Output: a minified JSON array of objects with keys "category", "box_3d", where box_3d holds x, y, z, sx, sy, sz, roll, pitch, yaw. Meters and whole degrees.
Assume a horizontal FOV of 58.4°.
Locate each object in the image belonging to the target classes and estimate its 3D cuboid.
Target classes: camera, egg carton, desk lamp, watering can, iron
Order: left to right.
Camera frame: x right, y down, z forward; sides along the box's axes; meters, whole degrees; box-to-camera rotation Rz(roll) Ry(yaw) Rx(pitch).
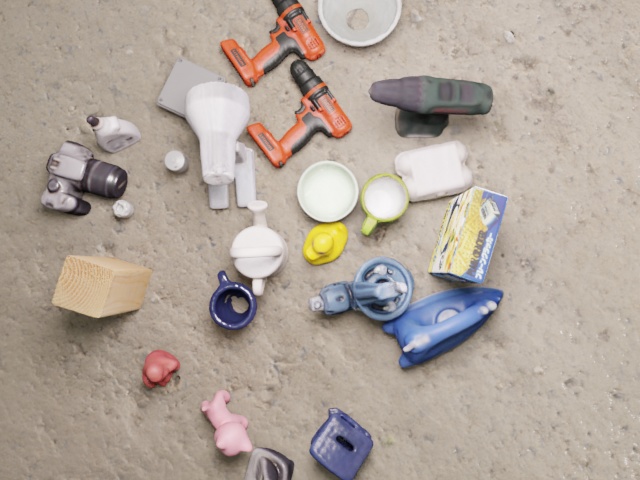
[{"category":"camera","box_3d":[-0.468,-0.115,1.145,0.137,0.101,0.143,16,87,1]},{"category":"desk lamp","box_3d":[-0.181,-0.172,1.089,0.118,0.213,0.203,-5,87,1]},{"category":"watering can","box_3d":[-0.120,0.016,1.089,0.101,0.194,0.173,-22,87,0]},{"category":"egg carton","box_3d":[0.229,-0.137,1.156,0.150,0.069,0.107,-13,87,0]},{"category":"iron","box_3d":[0.256,0.155,1.106,0.258,0.141,0.119,-26,87,-1]}]

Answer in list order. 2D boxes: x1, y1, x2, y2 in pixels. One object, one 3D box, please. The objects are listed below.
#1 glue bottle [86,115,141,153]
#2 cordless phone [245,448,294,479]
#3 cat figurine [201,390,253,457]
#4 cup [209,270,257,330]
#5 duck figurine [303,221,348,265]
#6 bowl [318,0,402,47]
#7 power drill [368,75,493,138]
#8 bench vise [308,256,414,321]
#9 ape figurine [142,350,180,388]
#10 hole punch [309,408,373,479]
[{"category":"glue bottle","box_3d":[-0.411,-0.214,1.113,0.078,0.173,0.037,-25,87,0]},{"category":"cordless phone","box_3d":[-0.106,0.484,1.071,0.094,0.185,0.148,10,87,1]},{"category":"cat figurine","box_3d":[-0.185,0.365,1.111,0.067,0.117,0.128,-40,87,-1]},{"category":"cup","box_3d":[-0.171,0.116,1.134,0.091,0.095,0.118,-22,87,0]},{"category":"duck figurine","box_3d":[0.010,0.004,1.143,0.104,0.086,0.077,-41,87,-1]},{"category":"bowl","box_3d":[0.080,-0.466,1.170,0.167,0.074,0.167,0,87,1]},{"category":"power drill","box_3d":[0.201,-0.255,1.092,0.229,0.208,0.076,-1,87,1]},{"category":"bench vise","box_3d":[0.088,0.111,1.070,0.207,0.219,0.121,-31,87,-1]},{"category":"ape figurine","box_3d":[-0.319,0.257,1.130,0.078,0.092,0.076,-18,87,0]},{"category":"hole punch","box_3d":[0.041,0.399,1.121,0.108,0.091,0.101,37,88,2]}]
